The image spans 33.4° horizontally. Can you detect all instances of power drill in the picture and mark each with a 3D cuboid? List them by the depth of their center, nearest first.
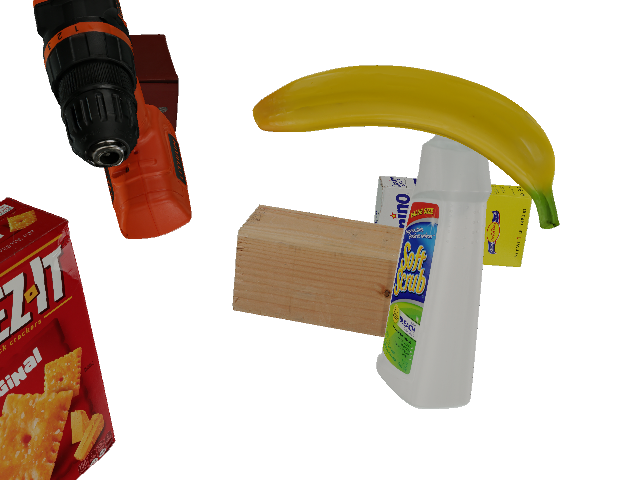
[{"bbox_3d":[-0.131,-0.082,0.693,0.057,0.184,0.187,-14,-33,-3],"label":"power drill"}]

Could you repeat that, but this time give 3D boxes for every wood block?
[{"bbox_3d":[0.023,0.034,1.090,0.206,0.091,0.090,10,22,9],"label":"wood block"}]

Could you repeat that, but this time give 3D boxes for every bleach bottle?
[{"bbox_3d":[0.101,0.011,0.909,0.068,0.251,0.103,-1,17,-18],"label":"bleach bottle"}]

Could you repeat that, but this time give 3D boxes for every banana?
[{"bbox_3d":[0.060,-0.071,0.646,0.198,0.069,0.037,19,-16,7],"label":"banana"}]

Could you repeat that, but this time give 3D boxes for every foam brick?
[{"bbox_3d":[-0.153,-0.135,0.913,0.053,0.051,0.078,-4,41,-16],"label":"foam brick"}]

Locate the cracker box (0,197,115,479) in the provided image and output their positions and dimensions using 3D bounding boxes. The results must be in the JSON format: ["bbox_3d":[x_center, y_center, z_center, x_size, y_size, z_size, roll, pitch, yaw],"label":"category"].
[{"bbox_3d":[-0.233,0.104,0.748,0.072,0.214,0.164,17,38,28],"label":"cracker box"}]

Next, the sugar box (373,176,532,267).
[{"bbox_3d":[0.152,-0.022,1.254,0.176,0.093,0.048,2,23,-4],"label":"sugar box"}]
